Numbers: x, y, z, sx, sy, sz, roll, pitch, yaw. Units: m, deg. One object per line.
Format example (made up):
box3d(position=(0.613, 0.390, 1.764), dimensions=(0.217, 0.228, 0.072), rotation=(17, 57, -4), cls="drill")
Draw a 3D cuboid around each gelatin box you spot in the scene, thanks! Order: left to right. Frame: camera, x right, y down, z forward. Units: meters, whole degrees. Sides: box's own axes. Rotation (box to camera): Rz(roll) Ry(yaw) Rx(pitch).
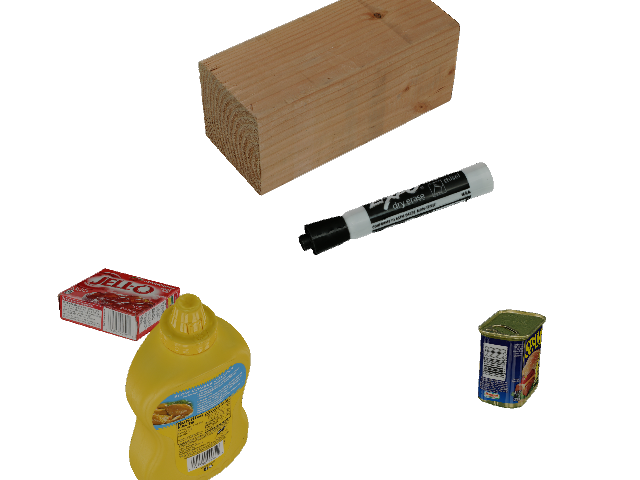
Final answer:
box3d(position=(-0.189, 0.058, 1.002), dimensions=(0.089, 0.030, 0.073), rotation=(14, 23, 22), cls="gelatin box")

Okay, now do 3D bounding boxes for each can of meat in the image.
box3d(position=(0.212, 0.131, 1.190), dimensions=(0.058, 0.084, 0.101), rotation=(8, 13, 25), cls="can of meat")

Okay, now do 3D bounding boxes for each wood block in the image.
box3d(position=(0.009, -0.136, 0.914), dimensions=(0.205, 0.090, 0.091), rotation=(-28, 55, -22), cls="wood block")

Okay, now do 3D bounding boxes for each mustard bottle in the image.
box3d(position=(-0.098, 0.109, 0.798), dimensions=(0.096, 0.192, 0.058), rotation=(-23, 53, -26), cls="mustard bottle")

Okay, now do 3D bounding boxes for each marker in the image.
box3d(position=(0.045, -0.018, 0.635), dimensions=(0.121, 0.020, 0.020), rotation=(-20, 3, -8), cls="marker")
